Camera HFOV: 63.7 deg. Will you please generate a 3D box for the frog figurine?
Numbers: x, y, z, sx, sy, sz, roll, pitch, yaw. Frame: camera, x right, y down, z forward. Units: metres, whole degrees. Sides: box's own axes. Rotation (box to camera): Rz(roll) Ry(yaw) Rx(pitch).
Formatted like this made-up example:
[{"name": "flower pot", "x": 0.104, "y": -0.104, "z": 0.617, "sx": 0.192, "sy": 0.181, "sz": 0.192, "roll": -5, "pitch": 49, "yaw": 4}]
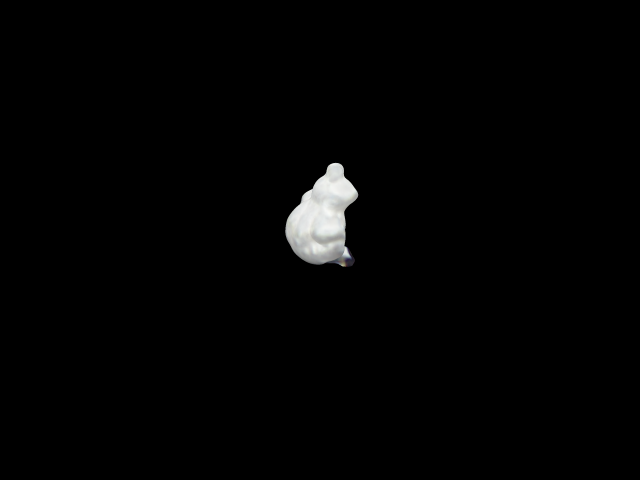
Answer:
[{"name": "frog figurine", "x": 0.003, "y": -0.043, "z": 0.850, "sx": 0.123, "sy": 0.155, "sz": 0.141, "roll": -4, "pitch": 41, "yaw": -4}]
